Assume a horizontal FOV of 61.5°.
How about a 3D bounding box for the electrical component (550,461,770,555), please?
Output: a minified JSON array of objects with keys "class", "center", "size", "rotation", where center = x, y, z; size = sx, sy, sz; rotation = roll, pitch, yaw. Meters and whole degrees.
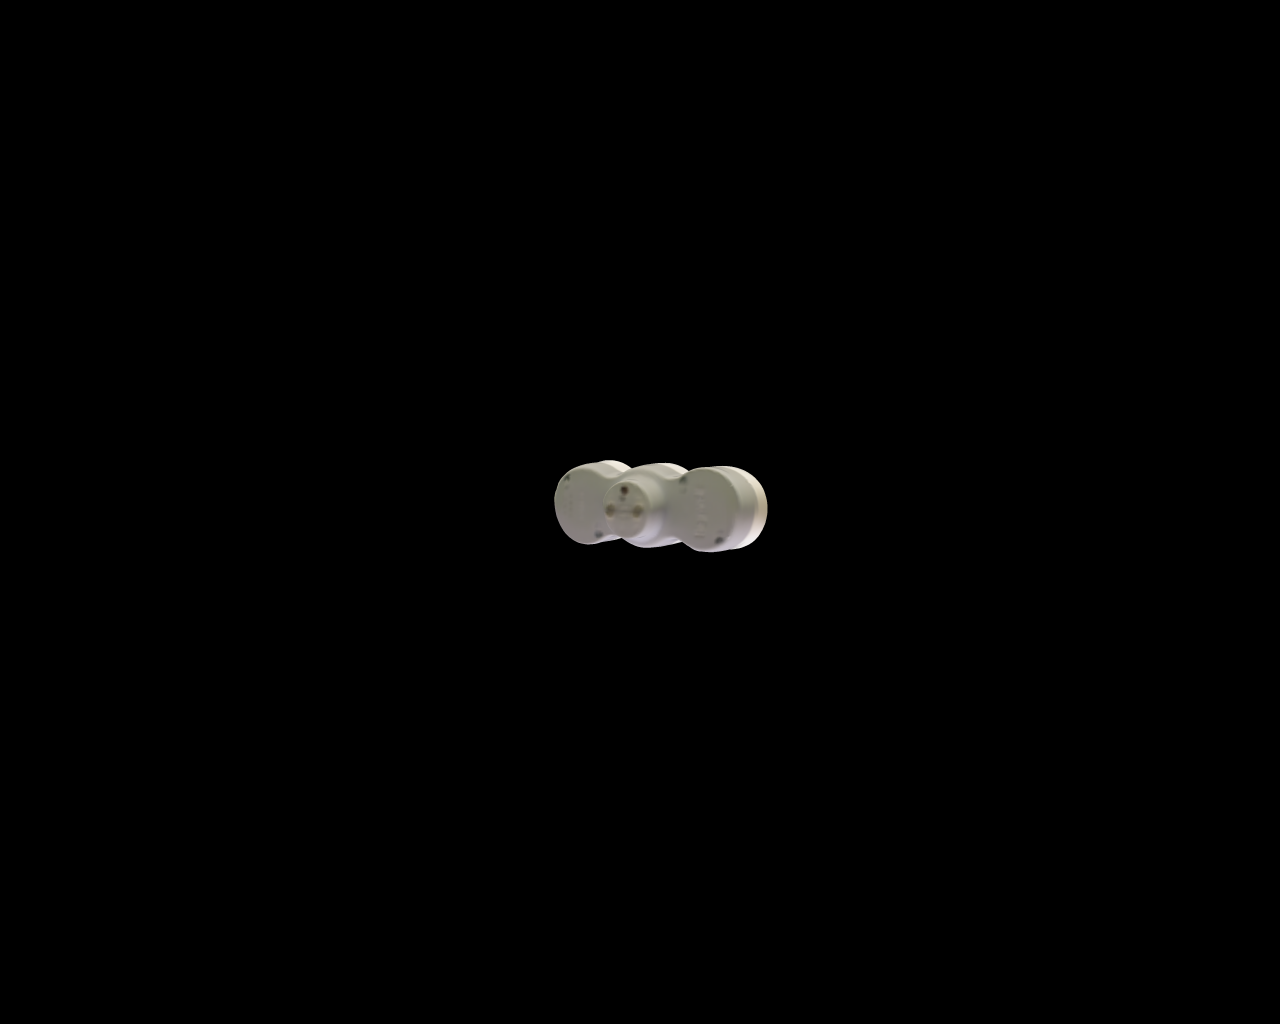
[{"class":"electrical component","center":[0.001,-0.003,0.650],"size":[0.138,0.052,0.074],"rotation":[4,7,33]}]
